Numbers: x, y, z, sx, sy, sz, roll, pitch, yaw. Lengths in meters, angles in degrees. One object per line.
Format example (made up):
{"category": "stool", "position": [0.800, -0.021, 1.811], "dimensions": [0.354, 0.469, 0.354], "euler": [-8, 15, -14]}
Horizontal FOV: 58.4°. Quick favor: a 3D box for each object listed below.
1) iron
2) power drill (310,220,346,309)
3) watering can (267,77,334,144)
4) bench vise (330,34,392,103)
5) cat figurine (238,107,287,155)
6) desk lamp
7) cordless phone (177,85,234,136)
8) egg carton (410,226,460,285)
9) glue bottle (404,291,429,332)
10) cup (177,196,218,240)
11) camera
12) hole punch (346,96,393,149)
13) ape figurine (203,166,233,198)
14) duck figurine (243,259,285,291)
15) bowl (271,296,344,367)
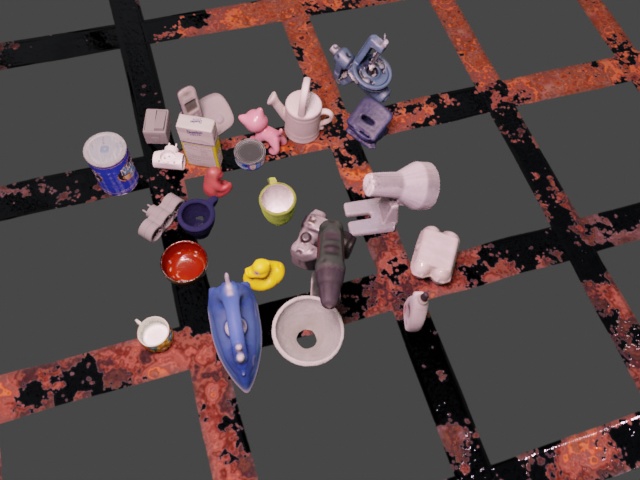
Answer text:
{"category": "iron", "position": [-0.186, 0.204, 1.284], "dimensions": [0.119, 0.141, 0.258], "euler": [-11, 65, -9]}
{"category": "power drill", "position": [0.020, 0.080, 1.323], "dimensions": [0.075, 0.208, 0.229], "euler": [3, 64, -3]}
{"category": "watering can", "position": [-0.052, -0.354, 1.538], "dimensions": [0.173, 0.194, 0.101], "euler": [-8, 65, -8]}
{"category": "bench vise", "position": [0.114, -0.499, 1.608], "dimensions": [0.207, 0.220, 0.121], "euler": [19, 64, 5]}
{"category": "cat figurine", "position": [-0.154, -0.306, 1.549], "dimensions": [0.127, 0.118, 0.067], "euler": [27, 65, 9]}
{"category": "desk lamp", "position": [0.175, -0.104, 1.423], "dimensions": [0.203, 0.213, 0.118], "euler": [-9, 65, -9]}
{"category": "cordless phone", "position": [-0.309, -0.353, 1.522], "dimensions": [0.148, 0.185, 0.094], "euler": [-40, 73, -20]}
{"category": "egg carton", "position": [0.289, 0.037, 1.443], "dimensions": [0.107, 0.069, 0.150], "euler": [17, 64, 4]}
{"category": "glue bottle", "position": [0.227, 0.154, 1.323], "dimensions": [0.037, 0.173, 0.078], "euler": [-2, 64, -5]}
{"category": "cup", "position": [-0.294, -0.052, 1.427], "dimensions": [0.091, 0.095, 0.118], "euler": [36, 67, 13]}
{"category": "camera", "position": [0.013, 0.005, 1.420], "dimensions": [0.136, 0.101, 0.143], "euler": [23, 64, 7]}
{"category": "hole punch", "position": [0.137, -0.327, 1.597], "dimensions": [0.108, 0.091, 0.101], "euler": [38, 67, 14]}
{"category": "ape figurine", "position": [-0.269, -0.156, 1.481], "dimensions": [0.076, 0.092, 0.077], "euler": [-31, 70, -17]}
{"category": "duck figurine", "position": [-0.135, 0.074, 1.383], "dimensions": [0.105, 0.086, 0.077], "euler": [-16, 66, -12]}
{"category": "bowl", "position": [-0.029, 0.218, 1.327], "dimensions": [0.167, 0.075, 0.167], "euler": [2, 64, -3]}
